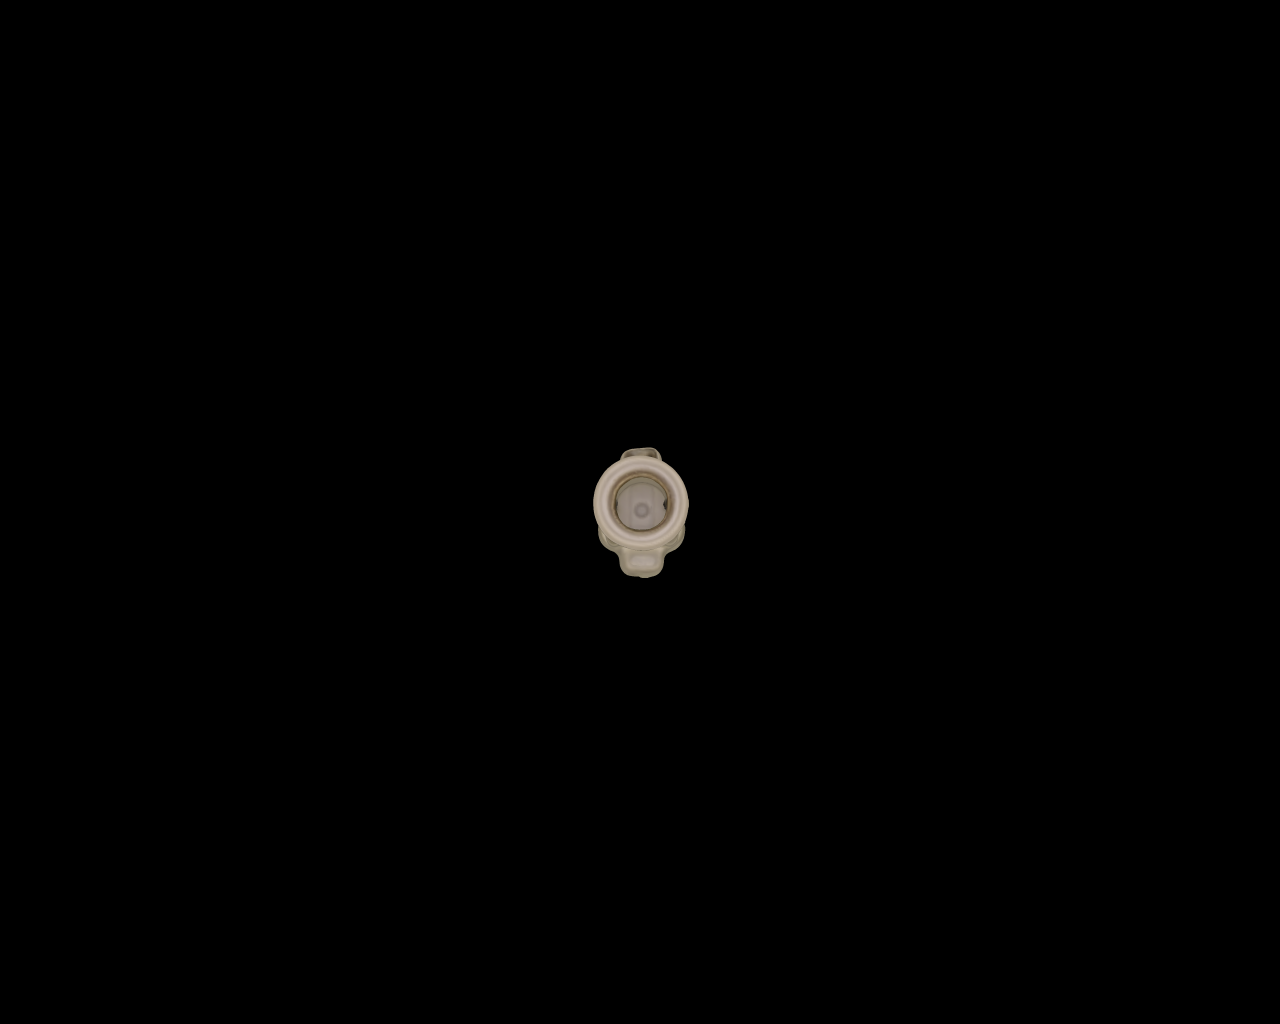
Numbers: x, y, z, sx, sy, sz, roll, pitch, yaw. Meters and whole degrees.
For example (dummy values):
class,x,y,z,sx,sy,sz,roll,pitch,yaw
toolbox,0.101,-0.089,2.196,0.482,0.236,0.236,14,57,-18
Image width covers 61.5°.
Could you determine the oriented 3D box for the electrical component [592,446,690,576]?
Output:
class,x,y,z,sx,sy,sz,roll,pitch,yaw
electrical component,0.001,-0.003,0.650,0.058,0.078,0.057,0,-7,0
